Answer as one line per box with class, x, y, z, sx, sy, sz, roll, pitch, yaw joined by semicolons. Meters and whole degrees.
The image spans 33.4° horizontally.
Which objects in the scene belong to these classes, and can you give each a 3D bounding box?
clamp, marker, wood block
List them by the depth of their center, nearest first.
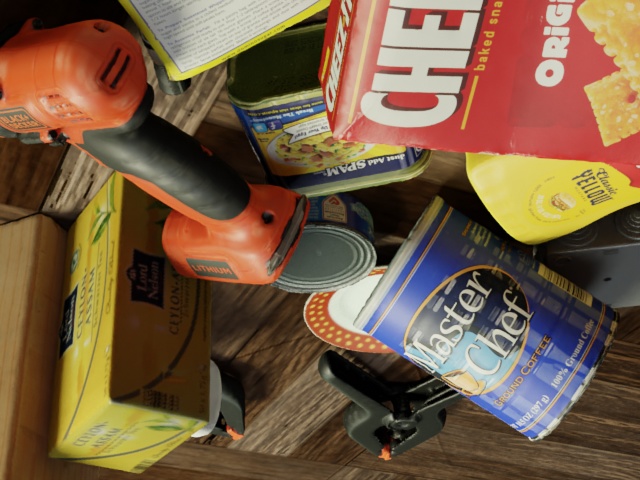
marker;-0.089;-0.118;0.558;0.020;0.020;0.121;-6;147;5
wood block;-0.203;0.099;0.710;0.090;0.206;0.090;-17;144;20
clamp;-0.113;0.119;0.899;0.120;0.039;0.171;-24;138;37
clamp;0.082;0.146;0.950;0.164;0.036;0.210;-3;149;-1

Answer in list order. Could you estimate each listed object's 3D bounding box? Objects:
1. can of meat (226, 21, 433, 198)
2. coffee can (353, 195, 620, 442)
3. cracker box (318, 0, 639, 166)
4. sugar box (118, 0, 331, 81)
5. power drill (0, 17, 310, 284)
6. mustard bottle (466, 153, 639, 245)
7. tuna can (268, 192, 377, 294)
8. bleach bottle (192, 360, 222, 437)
can of meat;0.005;-0.074;0.598;0.102;0.057;0.084;-10;144;11
coffee can;0.107;0.051;0.698;0.140;0.102;0.103;33;142;3
cracker box;0.118;-0.119;0.482;0.213;0.072;0.164;3;127;-10
sugar box;-0.067;-0.155;0.466;0.093;0.048;0.176;-26;140;5
power drill;-0.111;-0.044;0.577;0.185;0.057;0.187;4;154;48
mustard bottle;0.189;-0.061;0.626;0.192;0.058;0.096;-22;137;27
tuna can;-0.005;0.001;0.729;0.086;0.034;0.086;-1;146;-1
bleach bottle;-0.205;0.140;0.856;0.251;0.068;0.102;-21;138;31
